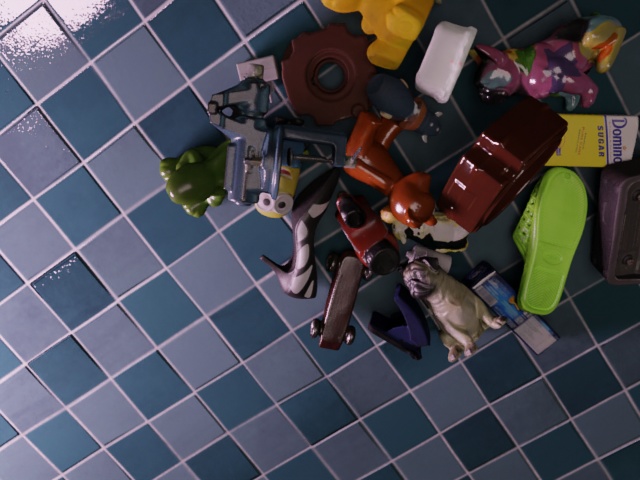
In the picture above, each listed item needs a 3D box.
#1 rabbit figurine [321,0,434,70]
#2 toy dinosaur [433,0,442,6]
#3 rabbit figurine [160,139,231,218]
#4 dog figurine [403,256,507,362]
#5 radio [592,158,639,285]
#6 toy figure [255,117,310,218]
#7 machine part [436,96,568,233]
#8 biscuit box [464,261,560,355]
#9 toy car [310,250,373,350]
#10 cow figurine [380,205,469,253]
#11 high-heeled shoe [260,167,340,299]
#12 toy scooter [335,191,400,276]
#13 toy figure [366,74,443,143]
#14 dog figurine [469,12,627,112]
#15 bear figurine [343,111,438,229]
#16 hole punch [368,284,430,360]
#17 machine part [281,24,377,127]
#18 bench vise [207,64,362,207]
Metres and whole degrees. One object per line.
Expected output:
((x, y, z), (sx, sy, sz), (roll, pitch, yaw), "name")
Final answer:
((0.088, -0.382, 0.844), (0.173, 0.122, 0.162), (22, 76, -2), "rabbit figurine")
((0.334, -0.522, 0.838), (0.198, 0.105, 0.471), (40, 112, -18), "toy dinosaur")
((-0.197, -0.100, 0.922), (0.159, 0.170, 0.121), (-20, 105, 7), "rabbit figurine")
((0.232, 0.117, 1.014), (0.121, 0.172, 0.190), (-39, 79, -20), "dog figurine")
((0.576, -0.032, 0.967), (0.131, 0.073, 0.229), (-7, 117, 2), "radio")
((-0.068, -0.127, 0.962), (0.082, 0.089, 0.180), (13, 97, 16), "toy figure")
((0.298, -0.117, 0.879), (0.087, 0.200, 0.201), (42, 61, 17), "machine part")
((0.370, 0.130, 1.041), (0.202, 0.063, 0.059), (44, 102, -11), "biscuit box")
((0.040, 0.116, 1.044), (0.089, 0.053, 0.202), (11, 102, -13), "toy car")
((0.195, -0.023, 0.998), (0.167, 0.068, 0.098), (1, 112, 1), "cow figurine")
((-0.002, -0.003, 1.005), (0.145, 0.086, 0.248), (35, 99, -26), "high-heeled shoe")
((0.077, -0.025, 0.977), (0.075, 0.135, 0.183), (-34, 122, 4), "toy scooter")
((0.146, -0.224, 0.911), (0.154, 0.058, 0.064), (28, 123, -33), "toy figure")
((0.362, -0.305, 0.896), (0.219, 0.108, 0.191), (19, 106, -2), "dog figurine")
((0.132, -0.114, 0.913), (0.196, 0.120, 0.132), (41, 116, 27), "bear figurine")
((0.164, 0.151, 1.017), (0.116, 0.142, 0.092), (33, 100, 3), "hole punch")
((0.018, -0.283, 0.929), (0.179, 0.056, 0.179), (0, 105, 1), "machine part")
((-0.057, -0.160, 0.855), (0.241, 0.129, 0.223), (5, 89, -8), "bench vise")
